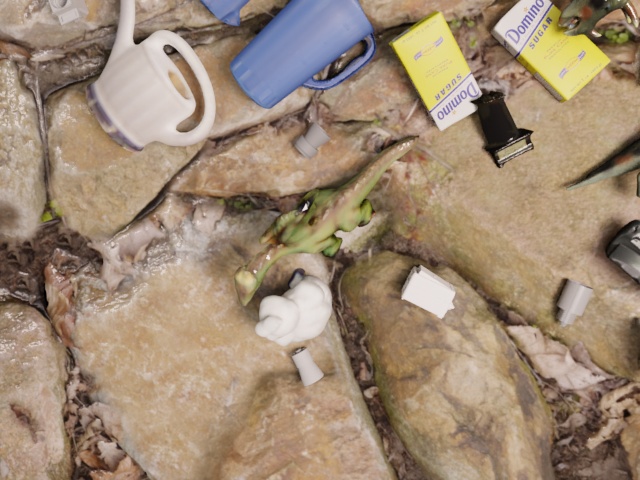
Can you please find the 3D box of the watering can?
[{"bbox_3d":[-0.340,-0.313,0.957,0.223,0.105,0.347,-33,91,12],"label":"watering can"}]

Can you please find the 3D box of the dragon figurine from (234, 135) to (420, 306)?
[{"bbox_3d":[0.003,-0.044,0.865,0.123,0.244,0.407,46,103,6],"label":"dragon figurine"}]

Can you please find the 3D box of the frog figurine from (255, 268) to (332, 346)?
[{"bbox_3d":[-0.044,0.133,0.926,0.123,0.160,0.136,42,102,0],"label":"frog figurine"}]
